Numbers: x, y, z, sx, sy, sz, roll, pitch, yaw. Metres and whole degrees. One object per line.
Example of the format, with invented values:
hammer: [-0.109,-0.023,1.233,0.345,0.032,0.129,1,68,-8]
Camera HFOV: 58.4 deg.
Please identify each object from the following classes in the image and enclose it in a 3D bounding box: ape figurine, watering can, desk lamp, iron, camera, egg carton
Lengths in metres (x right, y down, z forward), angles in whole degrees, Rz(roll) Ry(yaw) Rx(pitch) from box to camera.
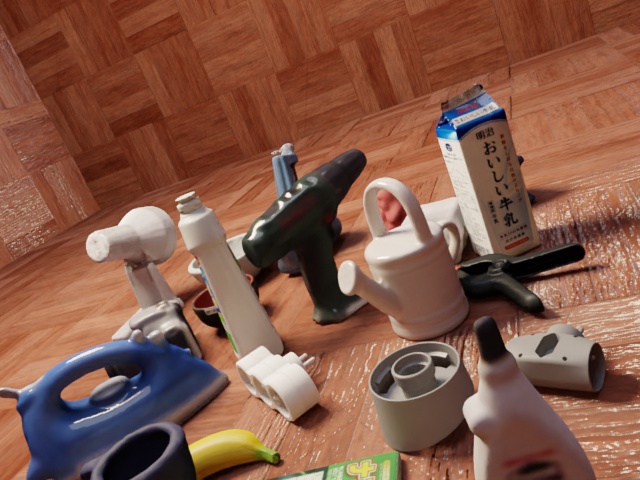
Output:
ape figurine: [0.133,-0.056,1.050,0.076,0.092,0.078,-17,18,19]
watering can: [0.101,0.019,0.693,0.100,0.194,0.173,-8,23,39]
desk lamp: [-0.351,0.056,1.113,0.117,0.214,0.203,-16,19,22]
iron: [-0.259,0.188,0.728,0.259,0.142,0.118,-28,18,-17]
camera: [-0.270,0.159,0.898,0.137,0.101,0.143,-27,18,-13]
egg carton: [0.181,-0.012,0.896,0.107,0.069,0.150,-14,19,27]

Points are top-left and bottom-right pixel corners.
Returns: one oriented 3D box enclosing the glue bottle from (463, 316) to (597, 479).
glue bottle: [0.130,0.125,0.377,0.078,0.173,0.037,-22,18,4]

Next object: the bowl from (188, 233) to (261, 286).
bowl: [-0.171,0.051,1.137,0.167,0.075,0.167,-21,17,7]

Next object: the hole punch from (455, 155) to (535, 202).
hole punch: [0.285,-0.090,0.963,0.109,0.091,0.101,-26,18,-11]

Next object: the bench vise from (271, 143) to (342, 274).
bench vise: [-0.041,-0.061,1.066,0.121,0.220,0.207,-17,18,19]

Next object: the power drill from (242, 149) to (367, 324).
power drill: [0.008,0.003,0.833,0.230,0.209,0.075,-32,19,-26]

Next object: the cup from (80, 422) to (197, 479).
cup: [-0.163,0.238,0.537,0.117,0.095,0.092,-16,19,20]
